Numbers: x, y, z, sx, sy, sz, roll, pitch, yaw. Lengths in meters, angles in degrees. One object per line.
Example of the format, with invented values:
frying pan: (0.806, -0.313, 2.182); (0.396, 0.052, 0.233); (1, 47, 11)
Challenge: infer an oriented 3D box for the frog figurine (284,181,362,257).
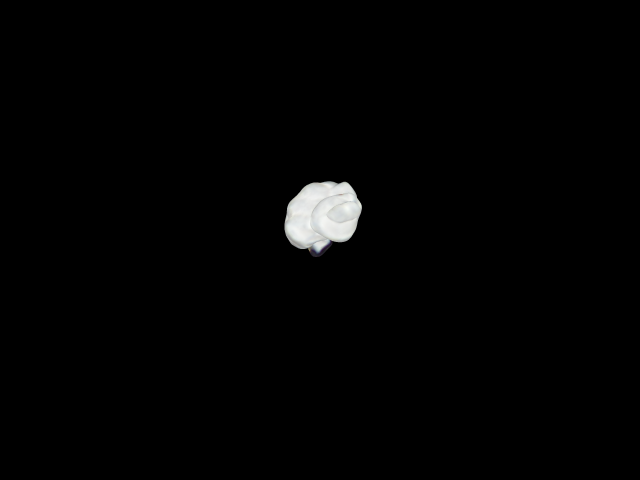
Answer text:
frog figurine: (0.003, -0.043, 0.850); (0.138, 0.123, 0.158); (-32, -6, -4)
